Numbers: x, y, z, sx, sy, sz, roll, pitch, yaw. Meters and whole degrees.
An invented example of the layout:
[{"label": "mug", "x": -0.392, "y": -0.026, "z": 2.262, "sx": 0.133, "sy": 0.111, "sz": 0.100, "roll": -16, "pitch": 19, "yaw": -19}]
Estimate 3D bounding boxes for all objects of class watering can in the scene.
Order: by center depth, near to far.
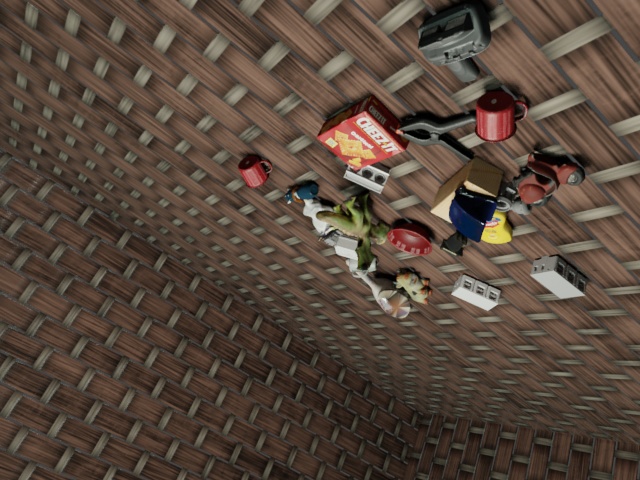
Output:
[{"label": "watering can", "x": 0.256, "y": 0.207, "z": 2.150, "sx": 0.346, "sy": 0.103, "sz": 0.227, "roll": 34, "pitch": -171, "yaw": -12}]

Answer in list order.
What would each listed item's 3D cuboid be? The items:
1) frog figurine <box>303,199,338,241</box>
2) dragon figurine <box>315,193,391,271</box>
[{"label": "frog figurine", "x": 0.006, "y": -0.095, "z": 1.897, "sx": 0.161, "sy": 0.123, "sz": 0.135, "roll": 60, "pitch": 165, "yaw": 10}, {"label": "dragon figurine", "x": 0.122, "y": -0.017, "z": 1.683, "sx": 0.121, "sy": 0.414, "sz": 0.242, "roll": -19, "pitch": 92, "yaw": 36}]
